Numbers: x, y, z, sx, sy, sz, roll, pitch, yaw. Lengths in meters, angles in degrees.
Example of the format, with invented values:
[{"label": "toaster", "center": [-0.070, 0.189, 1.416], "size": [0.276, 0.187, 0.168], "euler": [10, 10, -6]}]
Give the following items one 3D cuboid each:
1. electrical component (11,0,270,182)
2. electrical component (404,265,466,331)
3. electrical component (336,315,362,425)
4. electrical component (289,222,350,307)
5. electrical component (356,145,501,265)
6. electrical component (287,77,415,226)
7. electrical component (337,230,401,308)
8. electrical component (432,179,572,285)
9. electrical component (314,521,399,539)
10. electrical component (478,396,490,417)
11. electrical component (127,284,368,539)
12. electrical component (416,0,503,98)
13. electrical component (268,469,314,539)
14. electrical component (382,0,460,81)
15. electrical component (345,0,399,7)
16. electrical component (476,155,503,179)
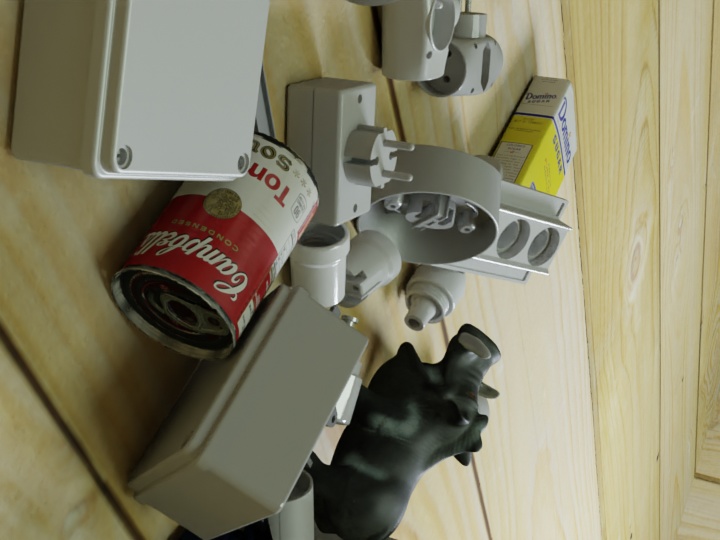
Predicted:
[{"label": "electrical component", "center": [-0.094, -0.097, 0.479], "size": [0.109, 0.056, 0.108], "euler": [-8, 107, -63]}, {"label": "electrical component", "center": [0.056, 0.022, 0.856], "size": [0.062, 0.043, 0.043], "euler": [-55, 146, -39]}, {"label": "electrical component", "center": [-0.018, 0.069, 0.727], "size": [0.040, 0.040, 0.078], "euler": [38, 66, -62]}, {"label": "electrical component", "center": [-0.027, -0.004, 0.680], "size": [0.040, 0.040, 0.046], "euler": [-47, 146, -48]}, {"label": "electrical component", "center": [0.051, -0.046, 0.758], "size": [0.099, 0.099, 0.064], "euler": [40, 58, -62]}, {"label": "electrical component", "center": [-0.002, -0.071, 0.659], "size": [0.047, 0.076, 0.083], "euler": [-29, 126, -58]}, {"label": "electrical component", "center": [0.000, 0.000, 0.737], "size": [0.046, 0.040, 0.040], "euler": [-41, 136, -43]}, {"label": "electrical component", "center": [0.104, -0.037, 0.861], "size": [0.121, 0.063, 0.078], "euler": [11, 111, -44]}, {"label": "electrical component", "center": [0.044, 0.253, 0.762], "size": [0.060, 0.186, 0.105], "euler": [-55, 146, -40]}, {"label": "electrical component", "center": [0.078, 0.125, 0.936], "size": [0.047, 0.055, 0.055], "euler": [-7, 107, -60]}, {"label": "electrical component", "center": [-0.060, 0.076, 0.561], "size": [0.109, 0.056, 0.108], "euler": [-37, -159, 56]}, {"label": "electrical component", "center": [0.077, -0.174, 0.816], "size": [0.077, 0.043, 0.079], "euler": [-28, 124, -59]}, {"label": "electrical component", "center": [-0.051, 0.172, 0.697], "size": [0.043, 0.043, 0.081], "euler": [-36, 132, -55]}, {"label": "electrical component", "center": [0.045, -0.178, 0.747], "size": [0.079, 0.044, 0.077], "euler": [-38, 133, -54]}, {"label": "electrical component", "center": [0.013, -0.198, 0.633], "size": [0.051, 0.080, 0.080], "euler": [-40, 135, -60]}, {"label": "electrical component", "center": [0.104, -0.062, 0.924], "size": [0.040, 0.040, 0.078], "euler": [-56, 147, -39]}]
